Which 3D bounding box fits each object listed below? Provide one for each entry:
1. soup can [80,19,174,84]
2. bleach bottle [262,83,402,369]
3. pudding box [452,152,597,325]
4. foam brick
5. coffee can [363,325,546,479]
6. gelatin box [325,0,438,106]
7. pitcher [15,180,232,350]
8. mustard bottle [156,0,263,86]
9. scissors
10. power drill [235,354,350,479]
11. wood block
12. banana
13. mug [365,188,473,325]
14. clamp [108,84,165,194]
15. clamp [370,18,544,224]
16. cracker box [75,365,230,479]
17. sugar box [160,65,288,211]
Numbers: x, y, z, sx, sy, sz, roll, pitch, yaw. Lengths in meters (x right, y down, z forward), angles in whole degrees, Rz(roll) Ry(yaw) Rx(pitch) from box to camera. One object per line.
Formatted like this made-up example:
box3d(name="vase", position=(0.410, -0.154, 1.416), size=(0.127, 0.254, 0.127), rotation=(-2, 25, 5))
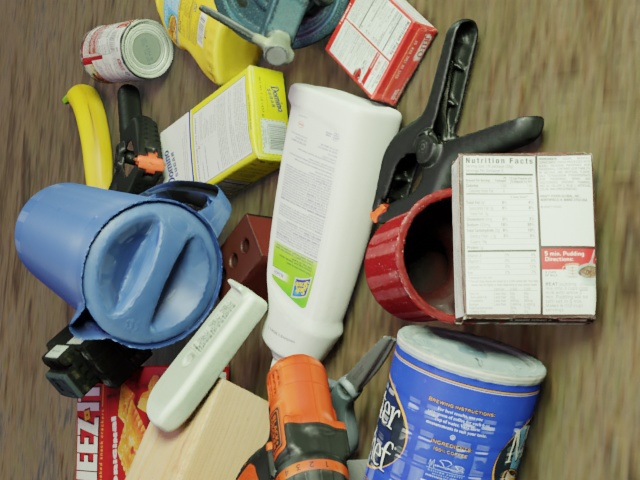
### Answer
box3d(name="soup can", position=(-0.219, -0.213, 1.204), size=(0.102, 0.068, 0.068), rotation=(7, 90, 52))
box3d(name="bleach bottle", position=(-0.006, 0.001, 0.905), size=(0.103, 0.067, 0.251), rotation=(28, 109, 48))
box3d(name="pudding box", position=(0.134, -0.001, 0.701), size=(0.039, 0.090, 0.113), rotation=(86, -176, -80))
box3d(name="foam brick", position=(-0.059, 0.021, 0.978), size=(0.078, 0.051, 0.053), rotation=(-51, 48, 35))
box3d(name="coffee can", position=(0.087, 0.141, 0.731), size=(0.103, 0.102, 0.140), rotation=(24, 104, 51))
box3d(name="gelatin box", position=(0.050, -0.165, 0.883), size=(0.089, 0.030, 0.073), rotation=(53, 124, 42))
box3d(name="pitcher", position=(-0.195, 0.005, 1.017), size=(0.243, 0.149, 0.145), rotation=(17, 101, 56))
box3d(name="mustard bottle", position=(-0.122, -0.237, 1.090), size=(0.192, 0.058, 0.096), rotation=(45, 134, 45))
box3d(name="scissors", position=(0.009, 0.106, 0.832), size=(0.096, 0.016, 0.202), rotation=(42, 146, 25))
box3d(name="power drill", position=(-0.032, 0.206, 0.800), size=(0.184, 0.057, 0.188), rotation=(-98, 30, -44))
box3d(name="wood block", position=(-0.115, 0.227, 0.932), size=(0.090, 0.090, 0.206), rotation=(0, 63, 53))
box3d(name="banana", position=(-0.277, -0.125, 1.296), size=(0.070, 0.037, 0.198), rotation=(112, 145, -49))
box3d(name="mug", position=(0.089, 0.007, 0.762), size=(0.117, 0.093, 0.082), rotation=(-50, 9, -18))
box3d(name="clamp", position=(-0.204, -0.099, 1.163), size=(0.210, 0.036, 0.164), rotation=(-179, 96, -69))
box3d(name="clamp", position=(0.097, -0.066, 0.802), size=(0.172, 0.039, 0.120), rotation=(-63, 37, 30))
box3d(name="cracker box", position=(-0.177, 0.210, 1.086), size=(0.214, 0.071, 0.164), rotation=(-11, 75, 51))
box3d(name="sugar box", position=(-0.096, -0.092, 1.049), size=(0.177, 0.048, 0.093), rotation=(-26, 64, 52))
